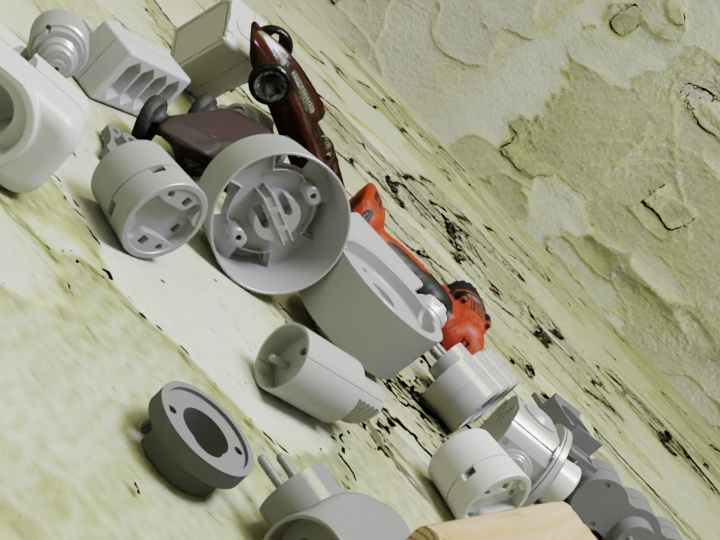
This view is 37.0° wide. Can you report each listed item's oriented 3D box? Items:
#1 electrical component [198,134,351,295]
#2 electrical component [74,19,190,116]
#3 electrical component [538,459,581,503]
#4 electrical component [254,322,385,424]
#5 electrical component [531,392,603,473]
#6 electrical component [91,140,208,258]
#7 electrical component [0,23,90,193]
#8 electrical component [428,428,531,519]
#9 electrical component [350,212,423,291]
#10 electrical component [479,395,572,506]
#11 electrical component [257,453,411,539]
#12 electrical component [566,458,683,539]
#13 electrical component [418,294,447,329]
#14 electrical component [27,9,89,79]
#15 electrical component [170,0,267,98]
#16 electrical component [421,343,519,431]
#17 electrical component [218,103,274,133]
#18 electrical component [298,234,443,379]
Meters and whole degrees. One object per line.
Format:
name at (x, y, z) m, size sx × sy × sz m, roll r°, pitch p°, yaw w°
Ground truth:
electrical component at (-0.061, -0.040, 0.734) m, size 0.099 × 0.099 × 0.064 m, roll 34°, pitch 11°, yaw -43°
electrical component at (-0.185, -0.162, 0.818) m, size 0.075 × 0.047 × 0.083 m, roll 51°, pitch 13°, yaw 18°
electrical component at (0.149, 0.163, 0.896) m, size 0.055 × 0.045 × 0.045 m, roll 44°, pitch 13°, yaw -7°
electrical component at (-0.020, 0.068, 0.645) m, size 0.081 × 0.043 × 0.043 m, roll 36°, pitch 16°, yaw -39°
electrical component at (0.172, 0.152, 0.959) m, size 0.042 × 0.064 × 0.081 m, roll 39°, pitch 15°, yaw -34°
electrical component at (-0.125, -0.043, 0.629) m, size 0.047 × 0.055 × 0.055 m, roll 49°, pitch 12°, yaw 31°
electrical component at (-0.191, -0.088, 0.553) m, size 0.095 × 0.054 × 0.059 m, roll 41°, pitch 13°, yaw -21°
electrical component at (0.078, 0.139, 0.719) m, size 0.055 × 0.055 × 0.047 m, roll 32°, pitch 16°, yaw -48°
electrical component at (0.000, 0.000, 0.909) m, size 0.099 × 0.048 × 0.100 m, roll 48°, pitch 13°, yaw 6°
electrical component at (0.112, 0.135, 0.785) m, size 0.051 × 0.080 × 0.080 m, roll 40°, pitch 13°, yaw -4°
electrical component at (-0.020, 0.116, 0.490) m, size 0.079 × 0.044 × 0.077 m, roll 52°, pitch 13°, yaw 21°
electrical component at (0.241, 0.233, 0.955) m, size 0.138 × 0.052 × 0.073 m, roll 43°, pitch 13°, yaw -15°
electrical component at (0.044, 0.049, 0.886) m, size 0.035 × 0.061 × 0.035 m, roll 31°, pitch -31°, yaw 21°
electrical component at (-0.204, -0.148, 0.728) m, size 0.040 × 0.040 × 0.078 m, roll 39°, pitch 14°, yaw -29°
electrical component at (-0.136, -0.203, 1.015) m, size 0.061 × 0.096 × 0.061 m, roll 36°, pitch 46°, yaw -40°
electrical component at (0.083, 0.086, 0.901) m, size 0.073 × 0.052 × 0.138 m, roll 48°, pitch 13°, yaw 13°
electrical component at (-0.109, -0.132, 0.980) m, size 0.062 × 0.043 × 0.043 m, roll 25°, pitch 24°, yaw -55°
electrical component at (0.002, 0.032, 0.788) m, size 0.108 × 0.060 × 0.108 m, roll 43°, pitch 13°, yaw -12°
